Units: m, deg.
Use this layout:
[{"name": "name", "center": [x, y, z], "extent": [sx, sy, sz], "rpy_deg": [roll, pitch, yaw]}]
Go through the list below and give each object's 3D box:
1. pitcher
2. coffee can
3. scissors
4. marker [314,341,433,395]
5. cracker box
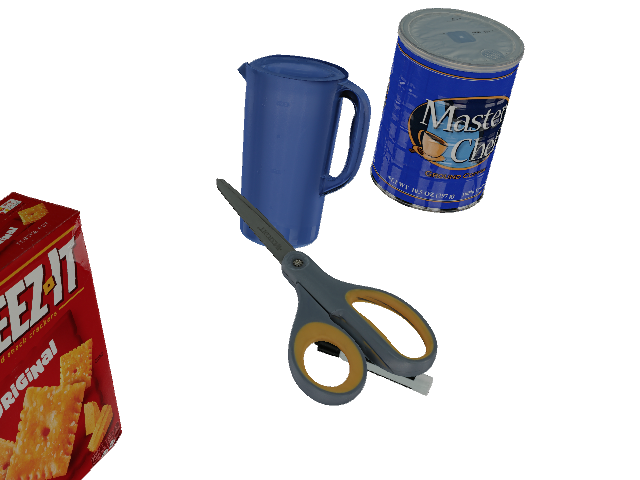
[{"name": "pitcher", "center": [-0.033, -0.114, 1.404], "extent": [0.144, 0.243, 0.149], "rpy_deg": [-2, 24, -22]}, {"name": "coffee can", "center": [0.104, -0.109, 0.897], "extent": [0.102, 0.140, 0.103], "rpy_deg": [7, 36, -5]}, {"name": "scissors", "center": [-0.021, 0.032, 0.661], "extent": [0.202, 0.016, 0.096], "rpy_deg": [32, 54, 25]}, {"name": "marker", "center": [0.050, 0.119, 1.039], "extent": [0.121, 0.020, 0.020], "rpy_deg": [21, 5, 14]}, {"name": "cracker box", "center": [-0.222, 0.100, 0.746], "extent": [0.072, 0.214, 0.164], "rpy_deg": [13, 36, 23]}]
